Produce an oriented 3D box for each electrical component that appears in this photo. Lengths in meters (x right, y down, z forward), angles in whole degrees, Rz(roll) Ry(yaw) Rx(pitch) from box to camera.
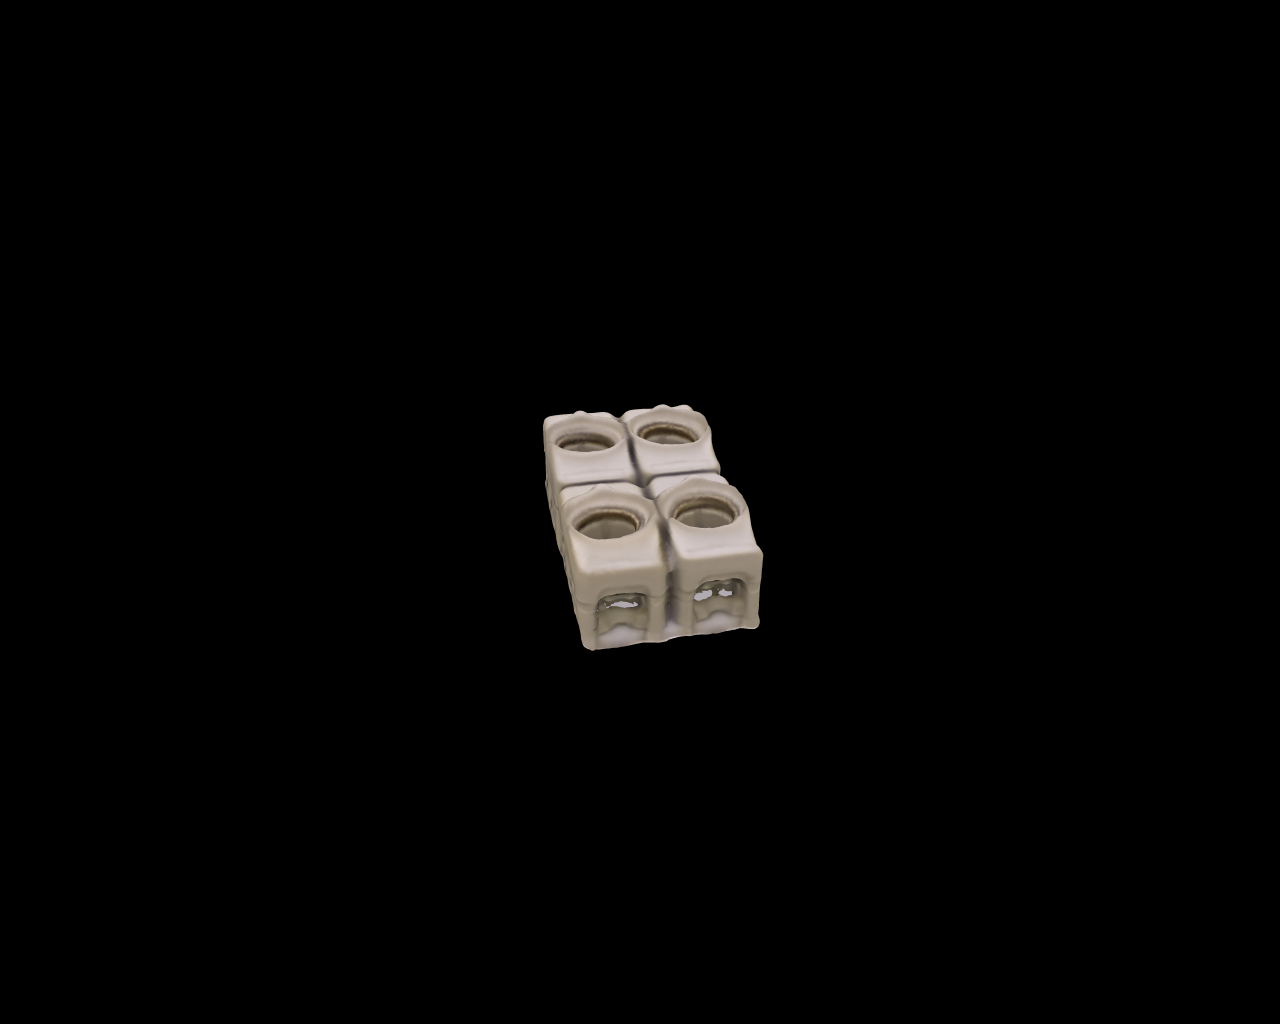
[{"bbox_3d":[0.001,-0.003,0.650,0.105,0.060,0.186,-6,33,-9],"label":"electrical component"}]
